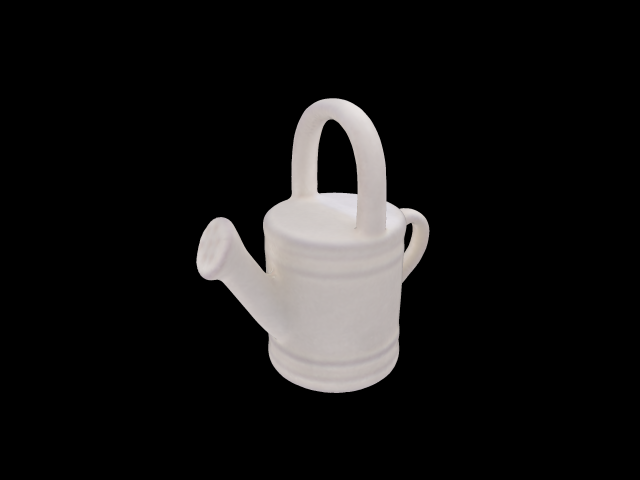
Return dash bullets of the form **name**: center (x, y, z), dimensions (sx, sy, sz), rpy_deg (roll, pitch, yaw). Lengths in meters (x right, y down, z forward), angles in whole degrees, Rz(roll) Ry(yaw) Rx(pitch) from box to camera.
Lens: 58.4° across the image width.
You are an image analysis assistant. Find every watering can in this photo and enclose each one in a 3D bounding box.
- **watering can**: center (0.005, 0.002, 0.398), dimensions (0.100, 0.194, 0.173), rpy_deg (17, 29, 34)
